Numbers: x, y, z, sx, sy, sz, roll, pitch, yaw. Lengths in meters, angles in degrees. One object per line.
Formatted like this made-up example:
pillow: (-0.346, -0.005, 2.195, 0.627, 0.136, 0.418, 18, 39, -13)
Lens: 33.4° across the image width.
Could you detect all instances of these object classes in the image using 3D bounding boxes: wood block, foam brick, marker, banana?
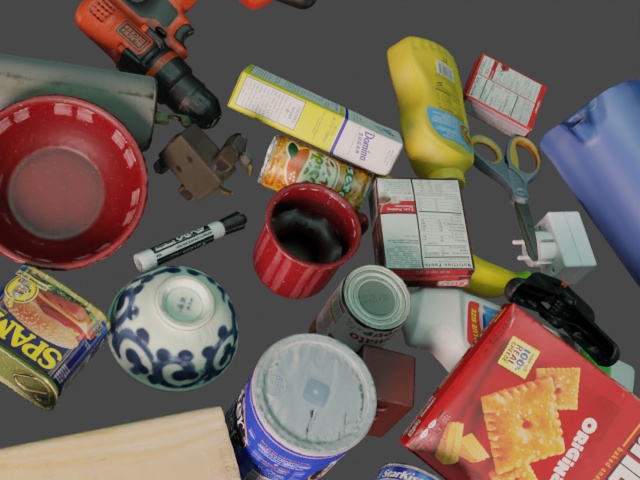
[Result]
wood block: (-0.173, 0.204, 0.841, 0.205, 0.091, 0.090, -8, 63, -23)
foam brick: (0.048, 0.138, 0.967, 0.053, 0.078, 0.051, 14, 56, -12)
marker: (-0.122, 0.000, 1.023, 0.120, 0.020, 0.020, -25, 72, -30)
banana: (0.126, 0.004, 1.101, 0.198, 0.037, 0.069, 36, 33, 1)

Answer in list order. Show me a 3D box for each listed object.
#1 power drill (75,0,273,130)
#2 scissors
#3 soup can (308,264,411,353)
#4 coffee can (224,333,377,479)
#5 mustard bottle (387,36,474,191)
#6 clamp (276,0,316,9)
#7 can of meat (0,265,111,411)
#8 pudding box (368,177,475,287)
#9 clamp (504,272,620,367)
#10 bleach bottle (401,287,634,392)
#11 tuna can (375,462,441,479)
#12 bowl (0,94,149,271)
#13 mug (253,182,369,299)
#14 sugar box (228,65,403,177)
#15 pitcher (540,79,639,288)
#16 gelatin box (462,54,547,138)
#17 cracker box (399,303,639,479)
power drill: (-0.131, -0.226, 1.113, 0.184, 0.057, 0.187, 42, 67, 1)
scissors: (0.195, -0.055, 1.143, 0.096, 0.016, 0.201, 19, 41, 2)
soup can: (0.036, 0.074, 0.985, 0.068, 0.102, 0.068, 9, 58, -15)
coffee can: (-0.023, 0.152, 0.894, 0.102, 0.140, 0.103, 9, 58, -15)
mustard bottle: (0.124, -0.121, 1.150, 0.096, 0.058, 0.191, 24, 50, -45)
clamp: (-0.119, -0.328, 1.204, 0.209, 0.036, 0.164, -7, 68, -20)
can of meat: (-0.242, 0.081, 0.911, 0.102, 0.058, 0.083, 34, 53, 2)
pudding box: (0.098, -0.008, 1.045, 0.090, 0.039, 0.113, 1, 58, -8)
clamp: (0.225, 0.061, 1.038, 0.120, 0.171, 0.039, 39, 100, -5)
bleach bottle: (0.174, 0.116, 1.035, 0.251, 0.068, 0.102, 25, 56, -1)
tuna can: (0.082, 0.231, 0.919, 0.086, 0.086, 0.033, 33, 57, 1)
bowl: (-0.240, -0.048, 0.971, 0.162, 0.055, 0.162, 3, 80, -14)
mug: (-0.007, 0.001, 1.025, 0.117, 0.082, 0.093, -19, 69, -28)
sugar box: (-0.004, -0.123, 1.095, 0.176, 0.048, 0.093, 26, 13, -4)
pitcher: (0.361, -0.043, 1.164, 0.149, 0.145, 0.243, -24, 74, -16)
gelatin box: (0.209, -0.164, 1.231, 0.089, 0.030, 0.073, 27, 57, -3)
cracker box: (0.204, 0.184, 0.955, 0.214, 0.072, 0.164, 38, 88, 5)
